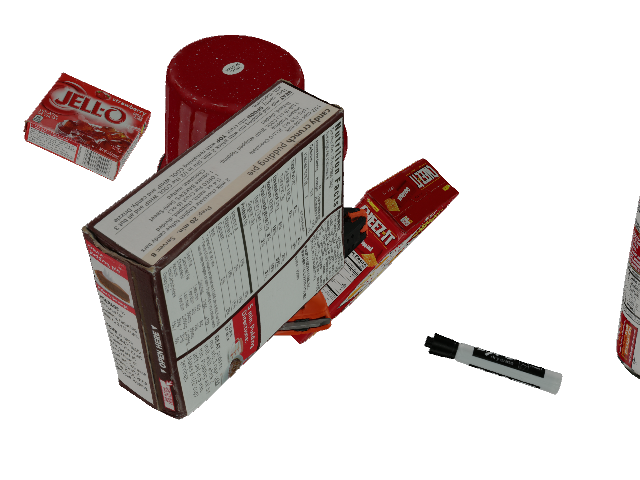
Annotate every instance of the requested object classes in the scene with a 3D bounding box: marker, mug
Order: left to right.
[{"bbox_3d":[-0.041,-0.067,0.644,0.117,0.081,0.093,13,43,6],"label":"mug"},{"bbox_3d":[0.150,0.107,0.931,0.121,0.020,0.020,18,2,6],"label":"marker"}]

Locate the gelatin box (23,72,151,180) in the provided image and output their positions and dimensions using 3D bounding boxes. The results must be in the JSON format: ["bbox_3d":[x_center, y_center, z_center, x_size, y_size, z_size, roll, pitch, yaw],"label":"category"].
[{"bbox_3d":[-0.206,-0.102,0.946,0.089,0.073,0.030,25,-43,-2],"label":"gelatin box"}]

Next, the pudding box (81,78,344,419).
[{"bbox_3d":[-0.036,0.003,0.422,0.039,0.090,0.113,26,51,26],"label":"pudding box"}]

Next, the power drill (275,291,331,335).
[{"bbox_3d":[-0.031,-0.032,0.867,0.057,0.188,0.184,-6,24,-11],"label":"power drill"}]

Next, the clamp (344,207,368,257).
[{"bbox_3d":[-0.047,0.017,1.042,0.209,0.036,0.165,-12,41,-11],"label":"clamp"}]

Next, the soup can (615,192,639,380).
[{"bbox_3d":[0.195,0.021,0.560,0.068,0.102,0.068,1,25,-1],"label":"soup can"}]

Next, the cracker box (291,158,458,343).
[{"bbox_3d":[0.048,0.010,1.276,0.214,0.072,0.164,-48,-8,33],"label":"cracker box"}]
